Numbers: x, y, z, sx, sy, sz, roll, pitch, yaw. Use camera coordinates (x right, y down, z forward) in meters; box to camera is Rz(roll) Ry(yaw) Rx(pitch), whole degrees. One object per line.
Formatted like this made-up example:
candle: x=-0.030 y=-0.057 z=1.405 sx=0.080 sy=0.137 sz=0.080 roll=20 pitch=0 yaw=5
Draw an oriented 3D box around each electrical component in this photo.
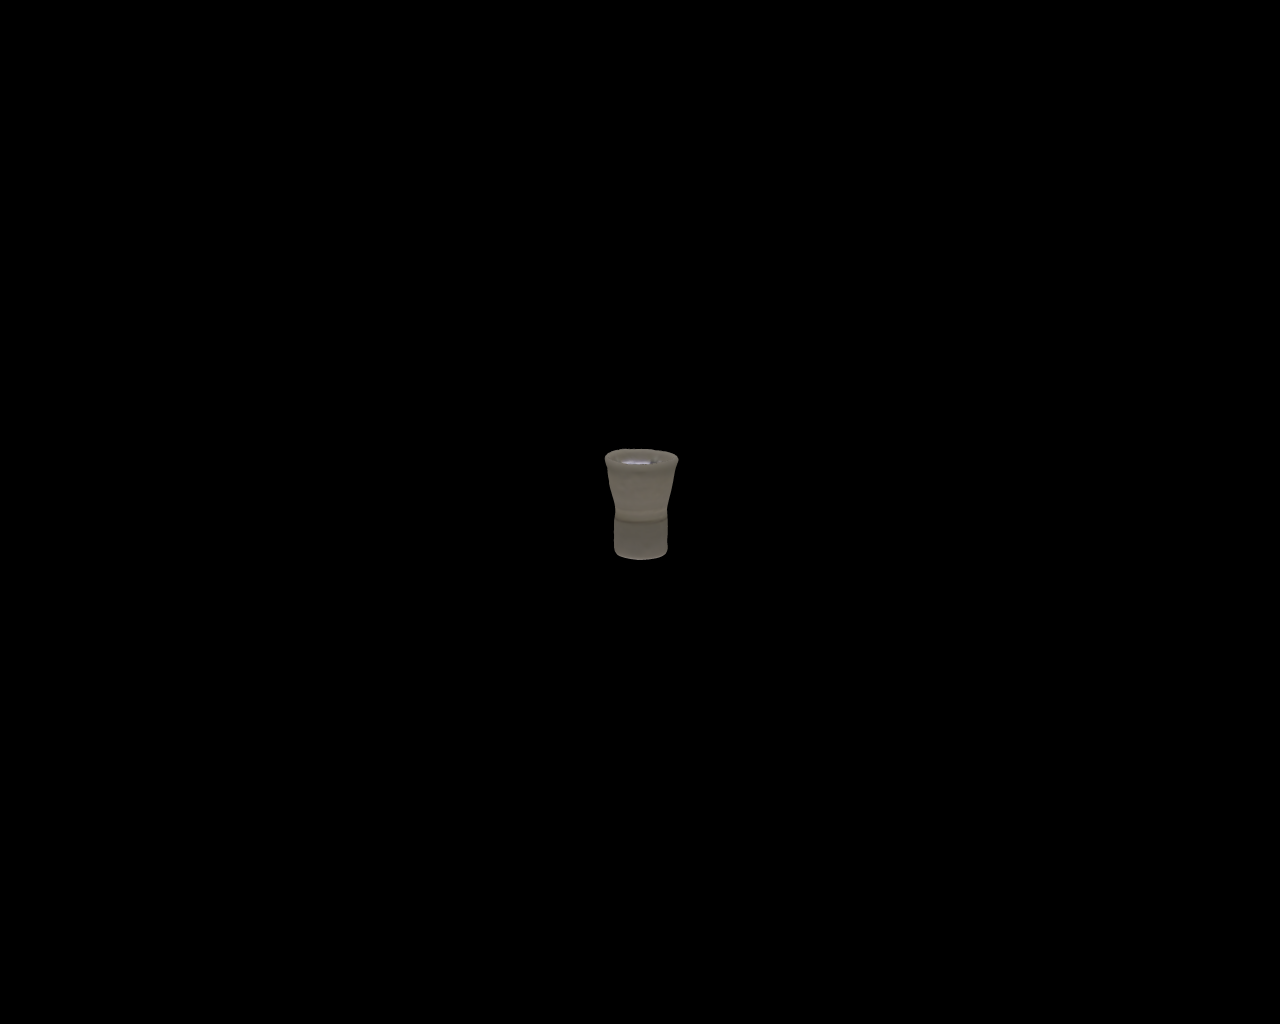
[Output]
electrical component: x=0.001 y=-0.003 z=0.650 sx=0.044 sy=0.065 sz=0.044 roll=0 pitch=14 yaw=0
